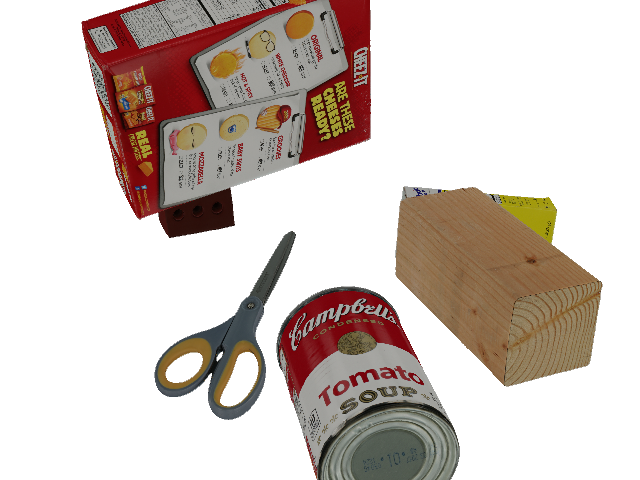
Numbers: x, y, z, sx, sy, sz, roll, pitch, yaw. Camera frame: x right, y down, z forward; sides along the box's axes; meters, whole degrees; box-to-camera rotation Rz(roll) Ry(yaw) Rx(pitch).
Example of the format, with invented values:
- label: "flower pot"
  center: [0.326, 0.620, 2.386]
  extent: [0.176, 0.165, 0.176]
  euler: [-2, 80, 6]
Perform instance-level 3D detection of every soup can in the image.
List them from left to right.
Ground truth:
- label: "soup can"
  center: [0.020, 0.077, 0.520]
  extent: [0.068, 0.068, 0.102]
  euler: [0, 28, -14]

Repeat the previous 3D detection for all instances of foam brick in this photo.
- label: "foam brick"
  center: [-0.142, -0.042, 1.195]
  extent: [0.078, 0.053, 0.051]
  euler: [-12, 29, -13]

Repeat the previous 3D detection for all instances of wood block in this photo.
- label: "wood block"
  center: [0.157, 0.035, 0.992]
  extent: [0.090, 0.090, 0.206]
  euler: [-10, 30, -21]

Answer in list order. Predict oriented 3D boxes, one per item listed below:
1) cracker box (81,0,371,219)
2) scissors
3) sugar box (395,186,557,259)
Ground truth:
- label: "cracker box"
  center: [-0.069, -0.125, 0.851]
  extent: [0.213, 0.072, 0.164]
  euler: [-21, -39, -15]
- label: "scissors"
  center: [-0.076, 0.062, 0.869]
  extent: [0.096, 0.016, 0.201]
  euler: [-1, 43, 7]
- label: "sugar box"
  center: [0.180, -0.008, 1.249]
  extent: [0.176, 0.093, 0.048]
  euler: [3, 22, -3]
